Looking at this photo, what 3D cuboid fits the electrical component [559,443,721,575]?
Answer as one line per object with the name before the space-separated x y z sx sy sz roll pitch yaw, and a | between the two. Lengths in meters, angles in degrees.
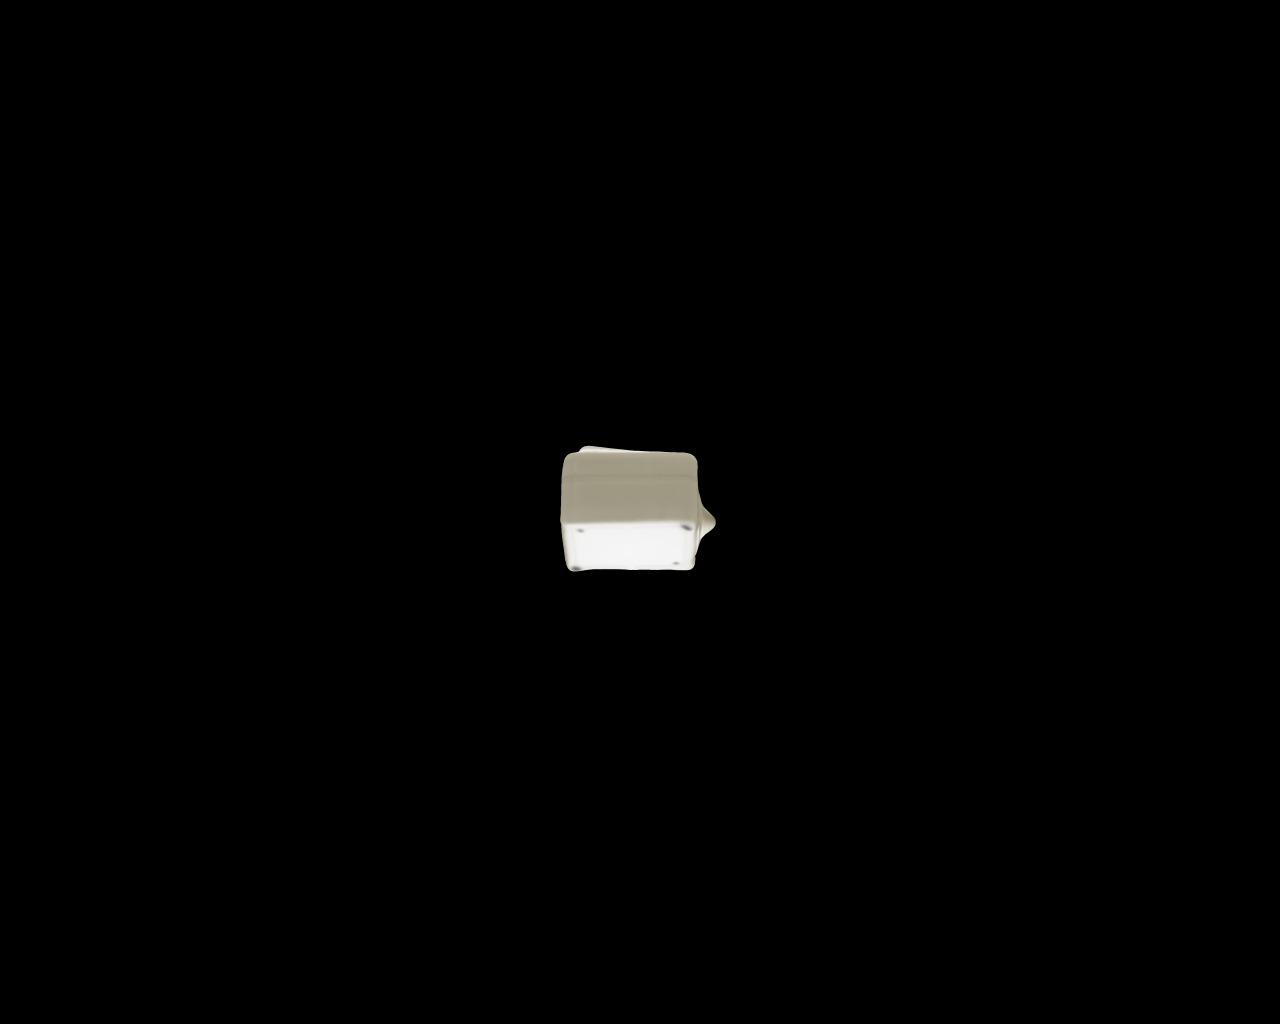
electrical component | 0.001 -0.003 0.650 0.096 0.061 0.061 0 -32 0
